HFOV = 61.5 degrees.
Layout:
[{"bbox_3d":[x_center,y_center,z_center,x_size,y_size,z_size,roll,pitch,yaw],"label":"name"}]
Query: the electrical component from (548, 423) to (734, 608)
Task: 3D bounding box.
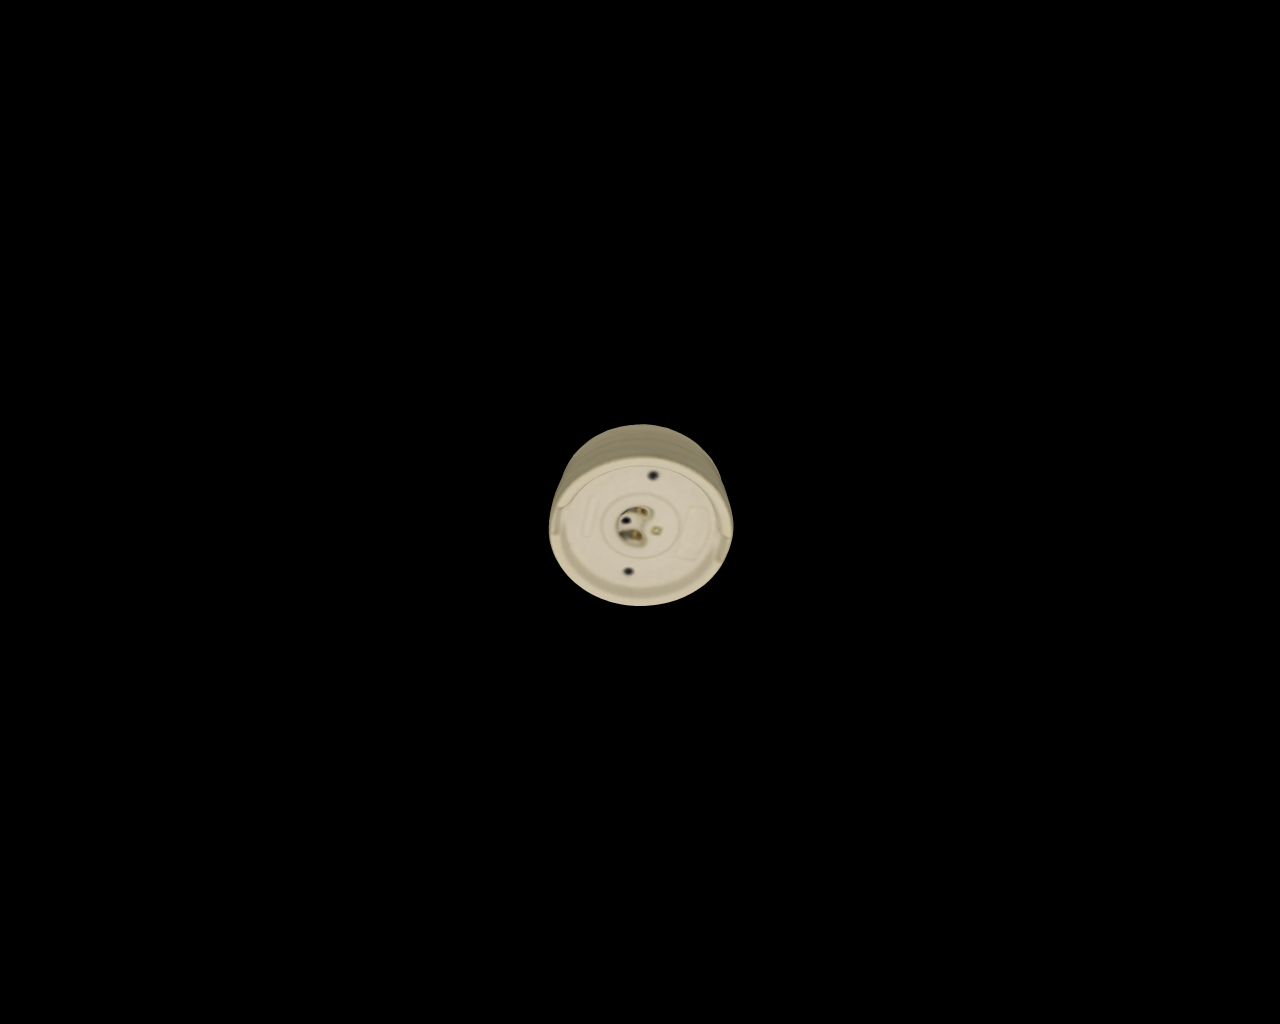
[{"bbox_3d":[0.001,-0.003,0.650,0.108,0.108,0.060,0,34,0],"label":"electrical component"}]
